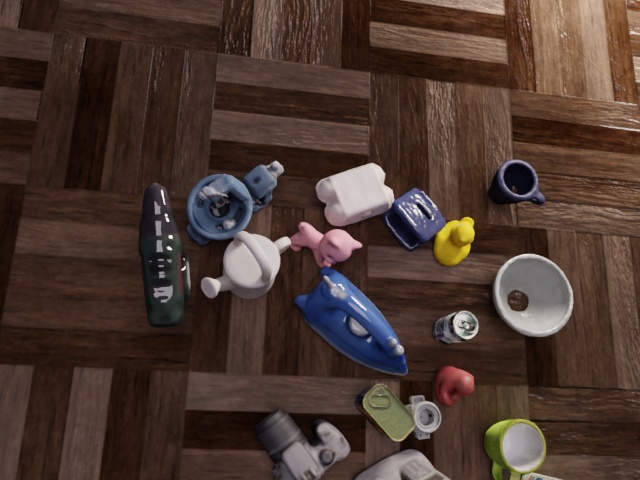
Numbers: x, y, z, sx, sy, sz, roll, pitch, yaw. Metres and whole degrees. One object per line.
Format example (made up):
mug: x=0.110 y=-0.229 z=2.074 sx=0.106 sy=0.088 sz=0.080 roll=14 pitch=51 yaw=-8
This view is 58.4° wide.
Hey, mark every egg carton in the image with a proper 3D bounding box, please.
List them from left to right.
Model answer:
egg carton: x=0.071 y=-0.090 z=1.157 sx=0.150 sy=0.069 sz=0.107 roll=-21 pitch=79 yaw=-15

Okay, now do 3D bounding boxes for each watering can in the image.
watering can: x=-0.127 y=0.046 z=1.020 sx=0.101 sy=0.194 sz=0.173 roll=34 pitch=72 yaw=1

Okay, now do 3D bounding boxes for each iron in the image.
iron: x=0.082 y=0.157 z=1.054 sx=0.258 sy=0.141 sz=0.119 roll=41 pitch=72 yaw=3

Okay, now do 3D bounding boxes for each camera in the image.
camera: x=-0.039 y=0.356 z=1.000 sx=0.143 sy=0.100 sz=0.137 roll=-35 pitch=83 yaw=-17

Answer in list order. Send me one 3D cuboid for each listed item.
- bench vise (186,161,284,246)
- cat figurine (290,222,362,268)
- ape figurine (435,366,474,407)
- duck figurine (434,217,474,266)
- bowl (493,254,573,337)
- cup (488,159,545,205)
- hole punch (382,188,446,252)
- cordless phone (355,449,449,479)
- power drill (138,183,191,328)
bench vise: x=-0.161 y=-0.093 z=1.038 sx=0.121 sy=0.219 sz=0.208 roll=33 pitch=72 yaw=1
cat figurine: x=0.010 y=0.004 z=1.095 sx=0.128 sy=0.117 sz=0.067 roll=30 pitch=72 yaw=-1
ape figurine: x=0.259 y=0.274 z=1.080 sx=0.078 sy=0.092 sz=0.076 roll=-17 pitch=78 yaw=-14
duck figurine: x=0.279 y=0.000 z=1.161 sx=0.077 sy=0.086 sz=0.105 roll=29 pitch=72 yaw=-1
bowl: x=0.416 y=0.117 z=1.159 sx=0.167 sy=0.074 sz=0.167 roll=3 pitch=75 yaw=-9
cup: x=0.408 y=-0.104 z=1.207 sx=0.118 sy=0.095 sz=0.092 roll=37 pitch=72 yaw=2
hole punch: x=0.195 y=-0.049 z=1.156 sx=0.101 sy=0.091 sz=0.108 roll=-38 pitch=84 yaw=-17
cordless phone: x=0.145 y=0.427 z=0.969 sx=0.148 sy=0.185 sz=0.094 roll=-24 pitch=80 yaw=-15
power drill: x=-0.269 y=0.041 z=0.989 sx=0.076 sy=0.208 sz=0.229 roll=-6 pitch=76 yaw=-11
